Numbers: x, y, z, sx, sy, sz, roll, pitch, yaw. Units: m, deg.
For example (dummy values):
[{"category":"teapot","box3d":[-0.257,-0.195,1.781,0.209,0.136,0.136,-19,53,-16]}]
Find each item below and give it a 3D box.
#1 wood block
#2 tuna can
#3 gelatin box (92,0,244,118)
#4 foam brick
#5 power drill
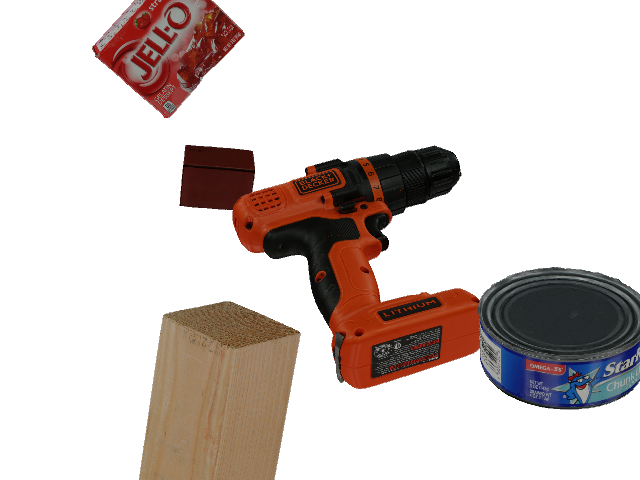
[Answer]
[{"category":"wood block","box3d":[-0.094,0.169,0.949,0.090,0.206,0.090,20,18,34]},{"category":"tuna can","box3d":[0.124,0.049,0.550,0.086,0.034,0.086,-4,28,2]},{"category":"gelatin box","box3d":[-0.113,-0.148,0.795,0.073,0.089,0.030,41,4,-29]},{"category":"foam brick","box3d":[-0.113,-0.069,1.167,0.078,0.051,0.053,4,29,-7]},{"category":"power drill","box3d":[0.046,0.010,0.774,0.184,0.057,0.188,-18,45,-12]}]
